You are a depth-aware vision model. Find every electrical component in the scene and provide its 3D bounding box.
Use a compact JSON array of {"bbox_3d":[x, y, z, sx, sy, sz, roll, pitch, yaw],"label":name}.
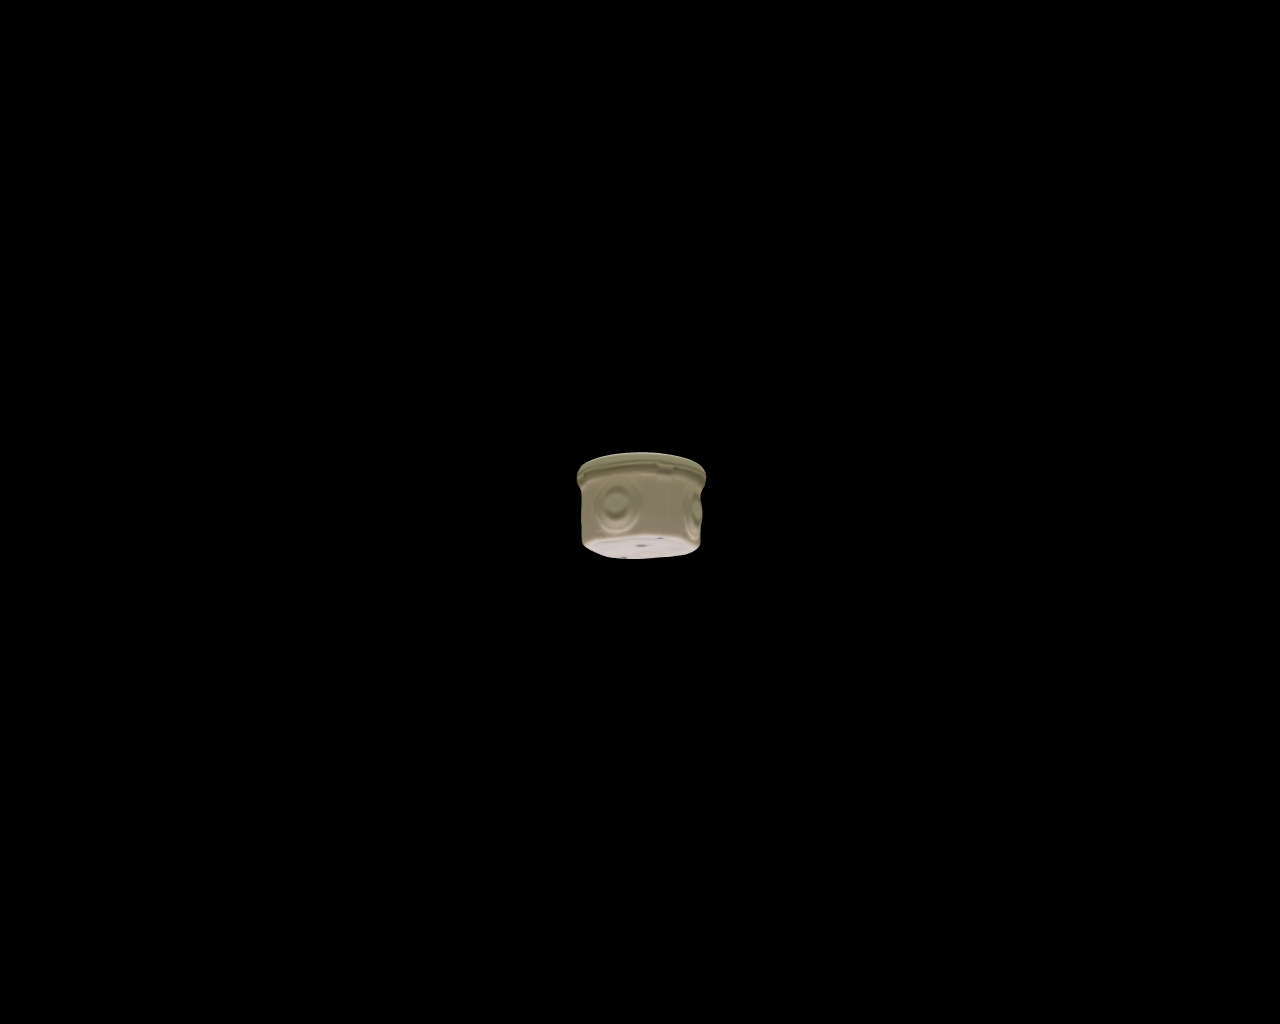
[{"bbox_3d":[0.001,-0.003,0.650,0.080,0.051,0.080,0,-14,0],"label":"electrical component"}]
